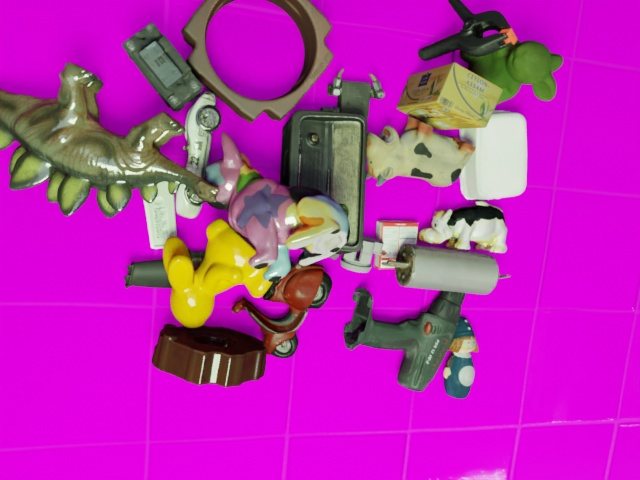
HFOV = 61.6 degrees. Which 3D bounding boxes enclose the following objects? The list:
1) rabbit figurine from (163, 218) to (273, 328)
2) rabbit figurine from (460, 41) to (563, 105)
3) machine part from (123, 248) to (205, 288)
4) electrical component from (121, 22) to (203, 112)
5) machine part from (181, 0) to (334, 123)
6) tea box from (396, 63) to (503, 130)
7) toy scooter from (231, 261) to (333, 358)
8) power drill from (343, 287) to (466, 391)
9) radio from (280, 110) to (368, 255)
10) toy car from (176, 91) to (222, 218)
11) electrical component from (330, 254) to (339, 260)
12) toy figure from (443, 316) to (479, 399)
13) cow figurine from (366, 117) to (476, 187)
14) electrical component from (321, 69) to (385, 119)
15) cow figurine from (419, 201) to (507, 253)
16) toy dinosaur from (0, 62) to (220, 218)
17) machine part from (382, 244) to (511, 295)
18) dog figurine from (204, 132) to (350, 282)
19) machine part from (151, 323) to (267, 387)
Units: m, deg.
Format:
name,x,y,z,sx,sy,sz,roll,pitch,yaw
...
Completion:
name,x,y,z,sx,sy,sz,roll,pitch,yaw
rabbit figurine,-0.174,0.062,0.848,0.173,0.122,0.162,-48,125,3
rabbit figurine,0.333,-0.283,0.913,0.159,0.170,0.121,10,97,-15
machine part,-0.250,0.054,0.883,0.139,0.039,0.084,-5,109,-27
electrical component,-0.231,-0.251,0.793,0.058,0.134,0.114,-42,104,-5
machine part,-0.097,-0.302,0.844,0.201,0.087,0.201,40,86,-17
tea box,0.208,-0.232,0.889,0.098,0.170,0.068,22,93,-18
toy scooter,-0.071,0.107,0.925,0.135,0.075,0.183,29,96,-16
power drill,0.156,0.150,0.992,0.207,0.086,0.232,19,87,-23
radio,0.003,-0.094,0.883,0.131,0.073,0.229,4,82,-16
toy car,-0.195,-0.134,0.851,0.056,0.073,0.201,8,97,-16
electrical component,-0.002,-0.003,0.950,0.094,0.021,0.063,26,91,-16
toy figure,0.275,0.227,1.043,0.064,0.058,0.154,-3,100,-52
cow figurine,0.161,-0.144,0.936,0.195,0.086,0.127,15,105,-24
electrical component,0.057,-0.245,0.914,0.102,0.045,0.078,6,96,-15
cow figurine,0.264,-0.028,0.990,0.167,0.068,0.098,6,92,-19
toy dinosaur,-0.362,-0.147,0.767,0.472,0.105,0.198,26,88,3
machine part,0.225,0.053,0.958,0.243,0.079,0.079,6,97,-17
dog figurine,-0.074,-0.064,0.784,0.192,0.108,0.219,-26,71,7
machine part,-0.172,0.179,0.857,0.179,0.179,0.056,11,92,-16
